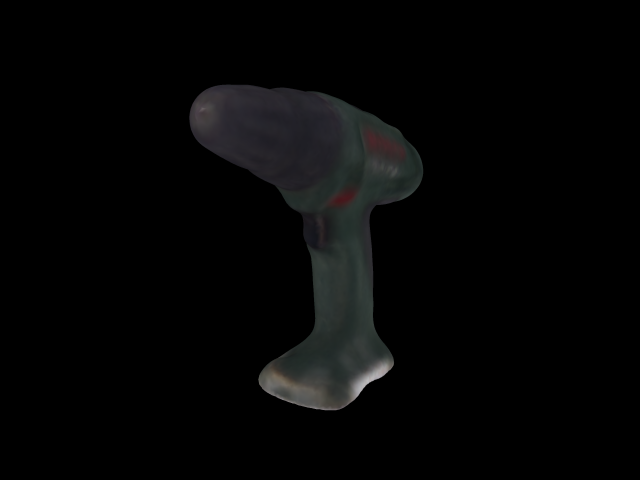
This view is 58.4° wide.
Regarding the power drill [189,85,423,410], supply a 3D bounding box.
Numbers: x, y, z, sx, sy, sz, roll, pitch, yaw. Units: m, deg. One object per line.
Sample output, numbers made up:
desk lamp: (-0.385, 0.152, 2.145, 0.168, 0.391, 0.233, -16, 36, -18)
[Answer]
power drill: (0.004, 0.001, 0.400, 0.075, 0.208, 0.230, 8, 16, 31)
